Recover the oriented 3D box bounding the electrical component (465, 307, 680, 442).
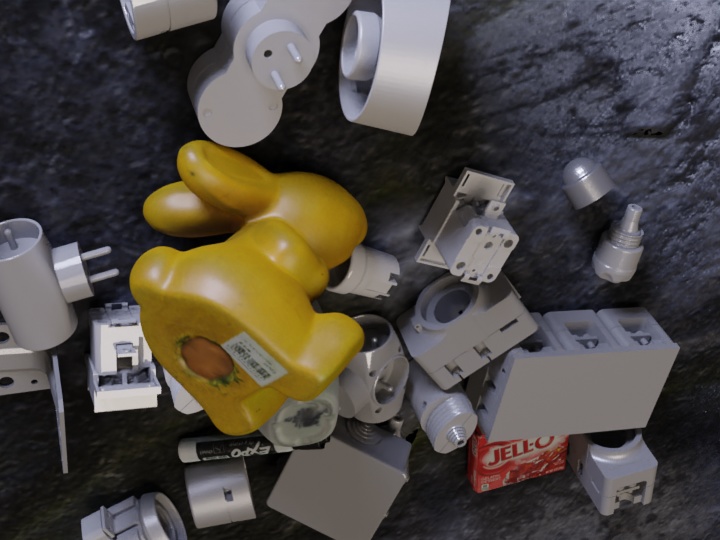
[{"bbox_3d":[0.170,0.082,0.884,0.150,0.061,0.089,-2,126,-20],"label":"electrical component"}]

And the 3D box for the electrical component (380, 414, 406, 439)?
[{"bbox_3d":[0.022,0.146,0.893,0.035,0.035,0.061,4,122,-24],"label":"electrical component"}]

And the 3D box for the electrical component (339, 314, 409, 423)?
[{"bbox_3d":[-0.004,0.086,0.819,0.079,0.044,0.077,-39,138,-32],"label":"electrical component"}]

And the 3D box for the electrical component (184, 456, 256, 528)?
[{"bbox_3d":[-0.111,0.174,0.851,0.047,0.055,0.055,-13,129,-7],"label":"electrical component"}]

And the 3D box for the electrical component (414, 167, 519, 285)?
[{"bbox_3d":[0.078,-0.027,0.764,0.042,0.063,0.081,12,122,-26],"label":"electrical component"}]

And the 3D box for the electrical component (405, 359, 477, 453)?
[{"bbox_3d":[0.065,0.108,0.850,0.043,0.081,0.043,-11,129,-14],"label":"electrical component"}]

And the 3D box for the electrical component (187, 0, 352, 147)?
[{"bbox_3d":[-0.049,-0.130,0.629,0.052,0.073,0.138,20,117,-32],"label":"electrical component"}]

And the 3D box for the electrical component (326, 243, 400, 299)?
[{"bbox_3d":[0.000,0.000,0.771,0.046,0.040,0.040,16,119,-37],"label":"electrical component"}]

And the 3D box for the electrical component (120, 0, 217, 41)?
[{"bbox_3d":[-0.109,-0.160,0.597,0.047,0.055,0.055,-16,130,-14],"label":"electrical component"}]

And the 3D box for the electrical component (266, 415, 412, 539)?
[{"bbox_3d":[-0.015,0.163,0.861,0.100,0.048,0.099,26,117,0],"label":"electrical component"}]

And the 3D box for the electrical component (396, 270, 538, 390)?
[{"bbox_3d":[0.079,0.038,0.821,0.089,0.050,0.055,-35,129,9],"label":"electrical component"}]

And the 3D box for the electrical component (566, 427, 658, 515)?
[{"bbox_3d":[0.216,0.158,0.942,0.050,0.089,0.055,-13,129,-12],"label":"electrical component"}]

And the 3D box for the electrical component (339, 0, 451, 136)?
[{"bbox_3d":[0.024,-0.131,0.644,0.064,0.099,0.099,4,124,-17],"label":"electrical component"}]

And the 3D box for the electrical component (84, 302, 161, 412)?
[{"bbox_3d":[-0.163,0.058,0.733,0.042,0.081,0.063,-2,104,-20],"label":"electrical component"}]

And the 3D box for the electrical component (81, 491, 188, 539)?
[{"bbox_3d":[-0.174,0.211,0.853,0.057,0.058,0.078,-28,131,4],"label":"electrical component"}]

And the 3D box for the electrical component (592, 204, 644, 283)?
[{"bbox_3d":[0.204,-0.022,0.836,0.035,0.035,0.061,0,123,-21],"label":"electrical component"}]

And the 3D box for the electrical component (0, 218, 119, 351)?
[{"bbox_3d":[-0.197,0.005,0.694,0.079,0.043,0.077,-17,130,-9],"label":"electrical component"}]

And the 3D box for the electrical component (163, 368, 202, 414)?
[{"bbox_3d":[-0.115,0.064,0.747,0.043,0.081,0.043,-11,129,-14],"label":"electrical component"}]
